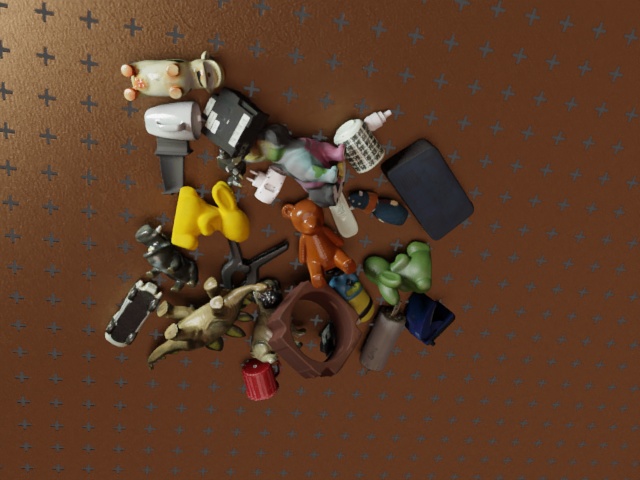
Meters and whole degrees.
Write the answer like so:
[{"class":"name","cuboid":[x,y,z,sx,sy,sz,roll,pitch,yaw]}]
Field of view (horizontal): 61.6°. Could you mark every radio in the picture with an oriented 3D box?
[{"class":"radio","cuboid":[0.262,-0.121,1.290,0.131,0.073,0.229,-36,117,9]}]

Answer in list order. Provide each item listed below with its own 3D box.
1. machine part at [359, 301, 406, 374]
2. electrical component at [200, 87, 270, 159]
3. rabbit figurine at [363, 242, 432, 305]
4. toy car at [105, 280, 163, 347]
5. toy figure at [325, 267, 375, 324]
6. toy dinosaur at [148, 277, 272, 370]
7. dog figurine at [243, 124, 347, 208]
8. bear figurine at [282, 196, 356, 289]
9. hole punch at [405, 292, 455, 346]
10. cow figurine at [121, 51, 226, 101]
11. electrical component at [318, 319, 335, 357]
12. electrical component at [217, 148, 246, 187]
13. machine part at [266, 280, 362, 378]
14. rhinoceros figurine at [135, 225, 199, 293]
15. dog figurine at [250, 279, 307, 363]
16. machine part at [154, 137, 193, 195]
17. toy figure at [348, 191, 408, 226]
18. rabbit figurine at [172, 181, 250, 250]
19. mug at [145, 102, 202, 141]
[{"class":"machine part","cuboid":[0.170,0.270,1.466,0.079,0.079,0.243,15,113,-15]},{"class":"electrical component","cuboid":[-0.187,-0.252,1.134,0.134,0.058,0.115,42,108,22]},{"class":"rabbit figurine","cuboid":[0.192,0.092,1.356,0.170,0.159,0.121,3,127,7]},{"class":"toy car","cuboid":[-0.468,0.185,1.346,0.073,0.056,0.201,33,106,-15]},{"class":"toy figure","cuboid":[0.081,0.139,1.388,0.089,0.082,0.180,-23,114,1]},{"class":"toy dinosaur","cuboid":[-0.297,0.215,1.326,0.471,0.105,0.198,-28,144,21]},{"class":"dog figurine","cuboid":[-0.054,-0.169,1.192,0.219,0.108,0.191,16,150,9]},{"class":"bear figurine","cuboid":[-0.004,-0.006,1.280,0.120,0.132,0.195,-23,123,-6]},{"class":"hole punch","cuboid":[0.275,0.202,1.423,0.092,0.142,0.116,41,91,-25]},{"class":"cow figurine","cuboid":[-0.286,-0.330,1.092,0.195,0.127,0.085,-1,116,8]},{"class":"electrical component","cuboid":[0.036,0.268,1.424,0.048,0.119,0.074,27,107,-19]},{"class":"electrical component","cuboid":[-0.195,-0.158,1.194,0.078,0.102,0.045,29,73,-5]},{"class":"machine part","cuboid":[-0.014,0.216,1.304,0.201,0.201,0.087,45,143,-8]},{"class":"rhinoceros figurine","cuboid":[-0.355,0.041,1.262,0.073,0.112,0.190,-16,134,26]},{"class":"dog figurine","cuboid":[-0.145,0.207,1.391,0.172,0.121,0.190,-31,102,4]},{"class":"machine part","cuboid":[-0.327,-0.167,1.201,0.084,0.039,0.138,1,115,-14]},{"class":"toy figure","cuboid":[0.137,-0.081,1.301,0.154,0.058,0.064,23,99,-13]},{"class":"rabbit figurine","cuboid":[-0.241,-0.054,1.231,0.173,0.122,0.162,14,97,-9]},{"class":"mug","cuboid":[-0.314,-0.245,1.130,0.107,0.110,0.080,1,121,6]}]
